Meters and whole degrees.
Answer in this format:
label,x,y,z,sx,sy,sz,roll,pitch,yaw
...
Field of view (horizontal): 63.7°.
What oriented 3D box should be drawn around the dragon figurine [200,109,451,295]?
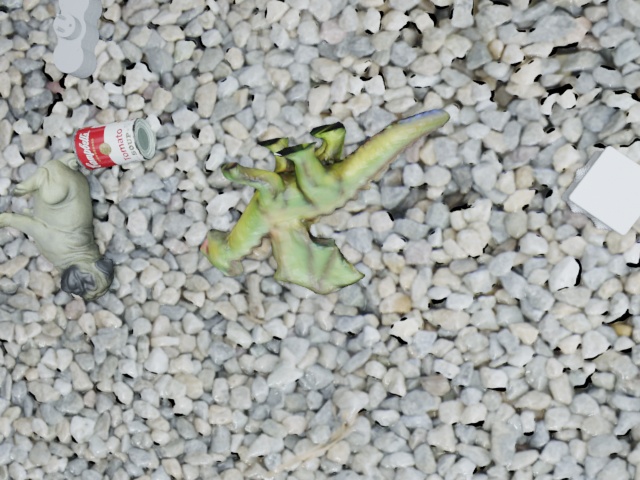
label,x,y,z,sx,sy,sz,roll,pitch,yaw
dragon figurine,0.002,-0.038,0.763,0.409,0.124,0.239,-10,108,10
